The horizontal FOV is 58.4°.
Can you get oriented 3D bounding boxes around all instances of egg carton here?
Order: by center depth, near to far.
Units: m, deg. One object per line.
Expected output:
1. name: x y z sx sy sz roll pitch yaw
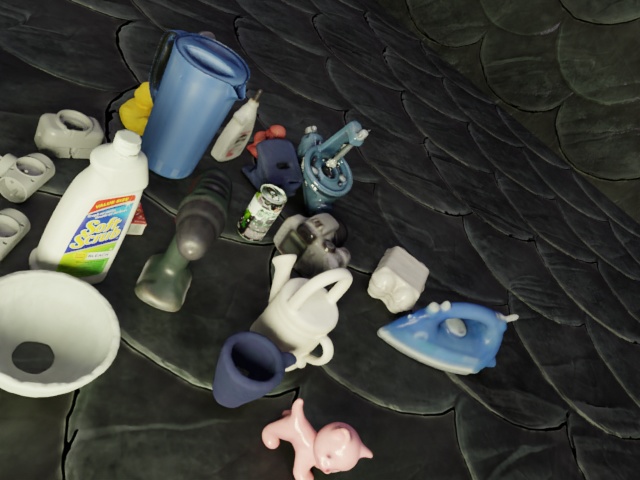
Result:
1. egg carton: 0.160 0.080 1.162 0.107 0.069 0.150 38 35 0

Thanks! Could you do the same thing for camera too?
1. camera: 0.010 0.004 1.087 0.143 0.100 0.137 48 36 14

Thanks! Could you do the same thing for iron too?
1. iron: 0.249 0.163 1.084 0.259 0.141 0.118 16 40 -28

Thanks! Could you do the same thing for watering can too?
1. watering can: -0.027 0.100 0.863 0.172 0.194 0.101 44 35 9

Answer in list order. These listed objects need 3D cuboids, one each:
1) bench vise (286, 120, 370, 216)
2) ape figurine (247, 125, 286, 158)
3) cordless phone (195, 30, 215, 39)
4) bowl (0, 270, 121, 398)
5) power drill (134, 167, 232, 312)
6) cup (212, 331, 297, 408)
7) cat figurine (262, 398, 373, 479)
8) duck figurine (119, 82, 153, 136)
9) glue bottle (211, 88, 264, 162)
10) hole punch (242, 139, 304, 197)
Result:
1. bench vise: 0.009 -0.184 1.195 0.122 0.219 0.207 -7 54 -45
2. ape figurine: -0.106 -0.211 1.236 0.076 0.092 0.077 21 38 -23
3. cordless phone: -0.239 -0.348 1.191 0.094 0.185 0.148 44 35 9
4. bowl: -0.329 0.120 0.676 0.168 0.074 0.167 24 37 -19
5. power drill: -0.188 0.003 0.817 0.076 0.208 0.229 26 36 -16
6. cup: -0.097 0.186 0.790 0.118 0.095 0.091 3 47 -39
7. cat figurine: 0.002 0.266 0.767 0.127 0.117 0.067 45 35 10
8. duck figurine: -0.333 -0.257 1.091 0.078 0.086 0.104 14 41 -30
9. glue bottle: -0.156 -0.234 1.146 0.037 0.173 0.078 42 35 6
10. hole punch: -0.086 -0.146 1.181 0.109 0.091 0.101 -14 60 -49
